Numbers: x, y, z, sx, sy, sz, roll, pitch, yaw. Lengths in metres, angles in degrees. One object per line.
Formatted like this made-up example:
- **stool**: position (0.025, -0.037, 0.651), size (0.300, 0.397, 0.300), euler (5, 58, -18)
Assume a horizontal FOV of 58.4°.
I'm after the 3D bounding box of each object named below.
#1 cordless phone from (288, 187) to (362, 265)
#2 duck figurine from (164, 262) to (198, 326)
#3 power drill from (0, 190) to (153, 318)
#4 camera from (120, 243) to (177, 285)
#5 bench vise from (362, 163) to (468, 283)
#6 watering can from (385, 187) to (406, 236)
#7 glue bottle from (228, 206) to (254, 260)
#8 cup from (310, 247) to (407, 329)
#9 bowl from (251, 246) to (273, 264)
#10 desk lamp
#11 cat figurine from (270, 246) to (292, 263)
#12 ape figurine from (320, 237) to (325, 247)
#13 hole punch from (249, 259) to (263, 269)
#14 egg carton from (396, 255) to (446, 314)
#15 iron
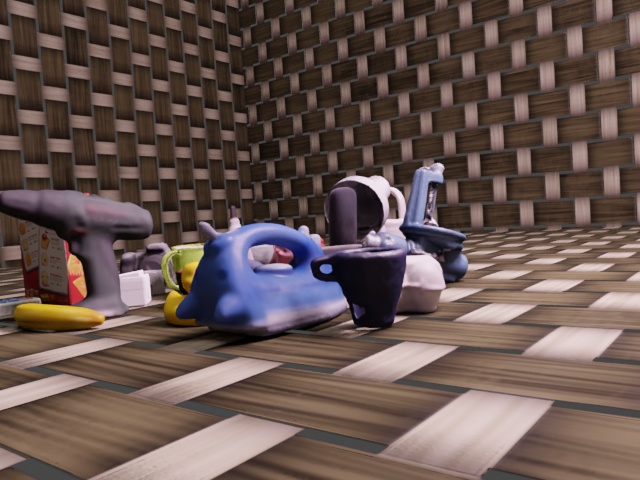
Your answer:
- **cordless phone**: position (0.009, 0.004, 0.994), size (0.148, 0.185, 0.094), euler (-5, 3, -31)
- **duck figurine**: position (-0.176, 0.074, 0.810), size (0.104, 0.086, 0.078), euler (-2, 3, 29)
- **power drill**: position (-0.380, 0.022, 0.913), size (0.230, 0.208, 0.075), euler (-6, 3, -37)
- **camera**: position (-0.388, 0.059, 1.300), size (0.143, 0.101, 0.137), euler (-4, 3, -6)
- **bench vise**: position (0.176, -0.026, 1.011), size (0.121, 0.220, 0.208), euler (-1, 4, 44)
- **watering can**: position (0.158, -0.026, 1.328), size (0.100, 0.194, 0.173), euler (-2, 3, 28)
- **glue bottle**: position (-0.182, 0.011, 1.247), size (0.037, 0.173, 0.078), euler (-2, 4, 41)
- **cup**: position (0.049, 0.059, 0.693), size (0.118, 0.095, 0.091), euler (-4, 3, -2)
- **bowl**: position (-0.181, 0.048, 1.548), size (0.167, 0.075, 0.167), euler (-4, 3, 0)
- **desk lamp**: position (0.098, -0.023, 1.143), size (0.117, 0.213, 0.204), euler (-3, 3, 23)
- **cat figurine**: position (-0.086, 0.026, 1.407), size (0.067, 0.118, 0.127), euler (-5, 3, -26)
- **ape figurine**: position (-0.008, 0.035, 1.365), size (0.075, 0.092, 0.078), euler (-2, 3, 36)
- **hole punch**: position (-0.094, 0.062, 0.896), size (0.101, 0.091, 0.108), euler (-5, 3, -16)
- **egg carton**: position (0.123, 0.061, 0.820), size (0.107, 0.069, 0.150), euler (-4, 3, 5)
- **iron**: position (-0.056, 0.041, 0.746), size (0.118, 0.141, 0.259), euler (-1, 3, 42)
